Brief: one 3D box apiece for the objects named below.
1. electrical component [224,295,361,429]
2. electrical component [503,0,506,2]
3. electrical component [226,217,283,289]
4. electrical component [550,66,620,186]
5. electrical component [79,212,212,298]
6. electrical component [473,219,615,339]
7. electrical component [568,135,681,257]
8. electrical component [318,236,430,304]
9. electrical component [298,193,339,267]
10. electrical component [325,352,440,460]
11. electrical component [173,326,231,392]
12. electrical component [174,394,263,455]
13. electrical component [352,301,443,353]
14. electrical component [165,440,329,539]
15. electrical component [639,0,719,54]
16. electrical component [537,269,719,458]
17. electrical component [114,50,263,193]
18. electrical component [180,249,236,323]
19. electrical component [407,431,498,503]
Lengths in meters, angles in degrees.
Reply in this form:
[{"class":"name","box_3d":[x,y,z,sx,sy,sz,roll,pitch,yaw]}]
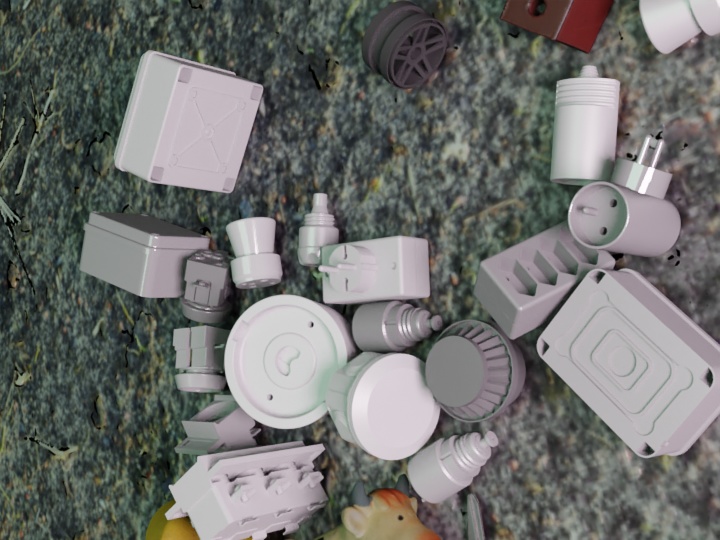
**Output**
[{"class":"electrical component","box_3d":[-0.051,0.075,0.894,0.108,0.060,0.108,-1,87,19]},{"class":"electrical component","box_3d":[0.109,-0.229,0.792,0.048,0.055,0.066,-16,77,38]},{"class":"electrical component","box_3d":[-0.093,-0.015,0.953,0.045,0.045,0.055,-17,76,38]},{"class":"electrical component","box_3d":[0.157,-0.101,0.750,0.043,0.043,0.081,3,89,40]},{"class":"electrical component","box_3d":[-0.205,-0.016,1.025,0.113,0.078,0.057,19,102,39]},{"class":"electrical component","box_3d":[0.125,0.016,0.755,0.047,0.083,0.075,53,157,29]},{"class":"electrical component","box_3d":[0.180,-0.049,0.705,0.043,0.077,0.079,26,103,39]},{"class":"electrical component","box_3d":[0.000,0.000,0.853,0.083,0.076,0.047,-7,82,39]},{"class":"electrical component","box_3d":[-0.035,-0.034,0.912,0.035,0.035,0.061,-3,82,40]},{"class":"electrical component","box_3d":[0.017,0.102,0.825,0.051,0.080,0.080,5,90,58]},{"class":"electrical component","box_3d":[-0.145,0.083,0.989,0.066,0.048,0.055,-8,74,39]},{"class":"electrical component","box_3d":[-0.116,0.148,0.942,0.042,0.081,0.063,-5,112,41]},{"class":"electrical component","box_3d":[0.030,0.044,0.848,0.078,0.040,0.040,-7,82,39]},{"class":"electrical component","box_3d":[-0.086,0.184,0.882,0.078,0.121,0.063,-46,63,28]},{"class":"electrical component","box_3d":[0.218,-0.172,0.704,0.055,0.045,0.045,-18,76,37]},{"class":"electrical component","box_3d":[0.184,0.060,0.706,0.113,0.057,0.078,48,116,31]},{"class":"electrical component","box_3d":[-0.154,-0.131,0.971,0.056,0.109,0.108,26,103,35]},{"class":"electrical component","box_3d":[-0.138,0.016,0.982,0.048,0.066,0.055,13,106,6]},{"class":"electrical component","box_3d":[0.071,0.144,0.806,0.078,0.040,0.040,-39,64,31]}]
